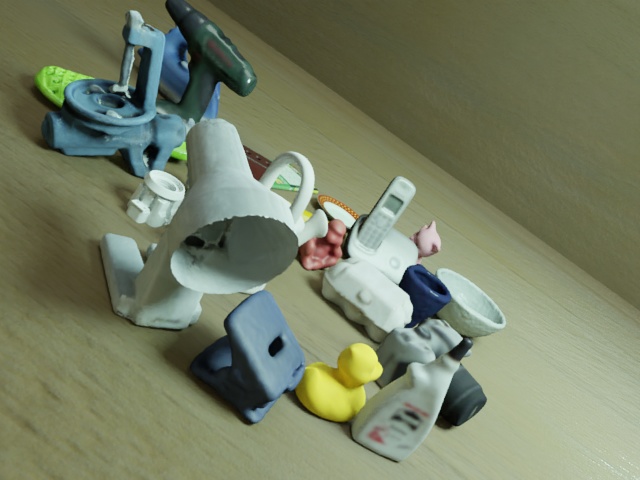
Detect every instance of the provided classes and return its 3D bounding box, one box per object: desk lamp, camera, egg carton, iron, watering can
[{"bbox_3d":[-0.130,-0.007,0.590,0.118,0.213,0.202,17,27,-41],"label":"desk lamp"},{"bbox_3d":[0.164,0.184,0.799,0.144,0.100,0.136,10,32,-50],"label":"camera"},{"bbox_3d":[0.075,0.091,0.908,0.150,0.069,0.107,40,21,12],"label":"egg carton"},{"bbox_3d":[-0.282,-0.373,1.266,0.257,0.141,0.119,43,22,21],"label":"iron"},{"bbox_3d":[-0.066,-0.031,0.774,0.100,0.194,0.173,44,22,22],"label":"watering can"}]

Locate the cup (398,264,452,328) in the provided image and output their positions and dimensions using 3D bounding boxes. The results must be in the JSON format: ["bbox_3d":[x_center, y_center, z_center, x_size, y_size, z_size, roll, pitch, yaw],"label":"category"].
[{"bbox_3d":[0.161,0.098,0.991,0.092,0.095,0.117,29,21,-17],"label":"cup"}]

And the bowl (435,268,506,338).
[{"bbox_3d":[0.274,0.135,1.120,0.168,0.074,0.167,31,21,-13],"label":"bowl"}]

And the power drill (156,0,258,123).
[{"bbox_3d":[-0.248,-0.331,1.131,0.229,0.208,0.076,35,20,-2],"label":"power drill"}]

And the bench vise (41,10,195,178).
[{"bbox_3d":[-0.262,-0.207,0.818,0.121,0.219,0.208,42,21,18],"label":"bench vise"}]

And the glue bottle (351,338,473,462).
[{"bbox_3d":[0.111,0.171,0.637,0.078,0.173,0.037,29,21,-17],"label":"glue bottle"}]

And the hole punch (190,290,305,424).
[{"bbox_3d":[-0.061,0.118,0.602,0.101,0.091,0.109,37,20,5],"label":"hole punch"}]

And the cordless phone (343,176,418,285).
[{"bbox_3d":[0.144,-0.018,1.091,0.148,0.185,0.094,29,21,-16],"label":"cordless phone"}]

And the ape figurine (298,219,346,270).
[{"bbox_3d":[0.009,0.003,0.965,0.078,0.092,0.076,28,21,-19],"label":"ape figurine"}]

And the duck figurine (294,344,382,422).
[{"bbox_3d":[0.027,0.156,0.664,0.105,0.086,0.077,18,26,-39],"label":"duck figurine"}]

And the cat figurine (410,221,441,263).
[{"bbox_3d":[0.224,0.006,1.262,0.067,0.117,0.128,33,20,-6],"label":"cat figurine"}]
